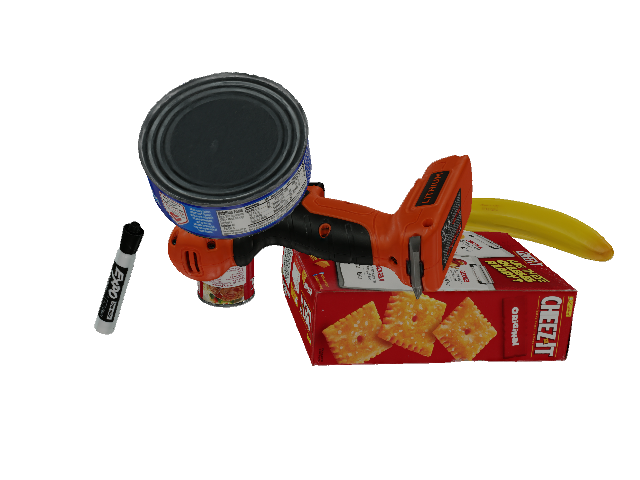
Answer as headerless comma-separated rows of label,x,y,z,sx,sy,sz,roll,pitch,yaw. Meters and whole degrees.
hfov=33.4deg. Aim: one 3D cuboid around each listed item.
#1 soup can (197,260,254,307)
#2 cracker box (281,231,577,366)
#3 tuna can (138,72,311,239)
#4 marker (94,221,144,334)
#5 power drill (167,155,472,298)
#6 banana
soup can,-0.111,0.017,1.238,0.068,0.102,0.068,1,25,-1
cracker box,0.083,0.046,0.908,0.213,0.072,0.164,1,17,-11
tuna can,-0.047,-0.043,0.545,0.086,0.086,0.034,0,-34,5
marker,-0.182,0.034,0.969,0.020,0.121,0.020,17,30,-10
power drill,0.007,-0.031,0.748,0.188,0.057,0.184,6,40,19
banana,0.206,-0.013,1.100,0.198,0.037,0.069,10,37,21
